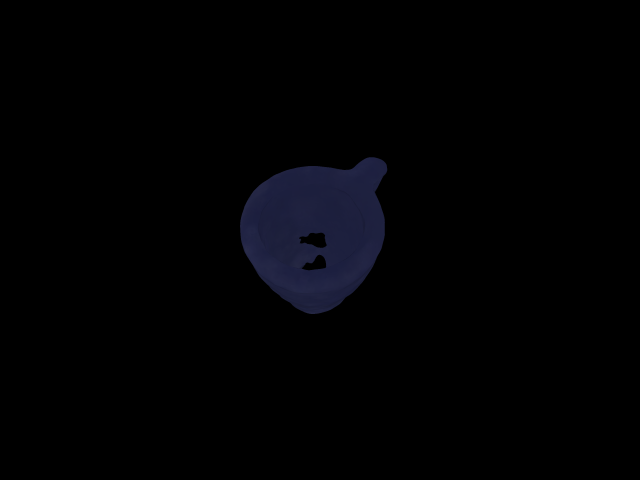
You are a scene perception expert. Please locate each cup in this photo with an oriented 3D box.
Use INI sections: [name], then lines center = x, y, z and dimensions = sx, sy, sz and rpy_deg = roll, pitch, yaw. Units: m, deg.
[cup]
center = 0.004, 0.001, 0.400
dimensions = 0.091, 0.095, 0.118
rpy_deg = 36, 66, 19
